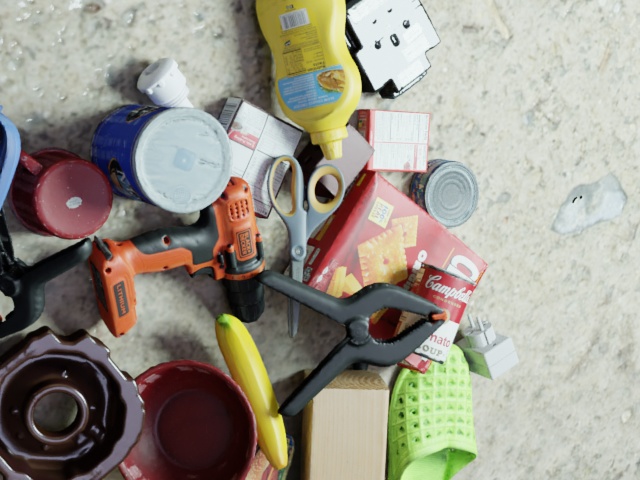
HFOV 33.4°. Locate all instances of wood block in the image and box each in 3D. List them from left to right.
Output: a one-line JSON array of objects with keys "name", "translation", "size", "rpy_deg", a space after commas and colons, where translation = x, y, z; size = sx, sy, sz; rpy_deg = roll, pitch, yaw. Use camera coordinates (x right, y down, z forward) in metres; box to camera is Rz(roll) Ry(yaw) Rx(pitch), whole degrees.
[{"name": "wood block", "translation": [0.026, 0.264, 1.259], "size": [0.090, 0.090, 0.206], "rpy_deg": [1, 98, -7]}]

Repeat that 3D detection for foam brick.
[{"name": "foam brick", "translation": [0.014, -0.093, 1.233], "size": [0.051, 0.053, 0.078], "rpy_deg": [44, 76, -27]}]

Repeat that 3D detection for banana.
[{"name": "banana", "translation": [-0.079, 0.158, 1.178], "size": [0.037, 0.069, 0.198], "rpy_deg": [-18, 108, 12]}]

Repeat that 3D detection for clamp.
[{"name": "clamp", "translation": [-0.306, 0.026, 1.041], "size": [0.120, 0.039, 0.172], "rpy_deg": [40, 118, 1]}, {"name": "clamp", "translation": [0.036, 0.109, 1.176], "size": [0.210, 0.036, 0.164], "rpy_deg": [-3, 98, -6]}]

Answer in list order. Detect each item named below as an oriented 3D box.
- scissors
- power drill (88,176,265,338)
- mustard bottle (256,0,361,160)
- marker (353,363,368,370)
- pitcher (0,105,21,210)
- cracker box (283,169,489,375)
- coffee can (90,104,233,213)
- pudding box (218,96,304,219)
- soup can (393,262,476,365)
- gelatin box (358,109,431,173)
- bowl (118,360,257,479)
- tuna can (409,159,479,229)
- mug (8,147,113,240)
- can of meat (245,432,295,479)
[{"name": "scissors", "translation": [-0.008, 0.001, 1.187], "size": [0.096, 0.016, 0.202], "rpy_deg": [-12, 94, -9]}, {"name": "power drill", "translation": [-0.147, 0.036, 1.149], "size": [0.187, 0.057, 0.184], "rpy_deg": [-21, 124, -22]}, {"name": "mustard bottle", "translation": [-0.005, -0.183, 1.173], "size": [0.058, 0.096, 0.191], "rpy_deg": [-26, 104, -66]}, {"name": "marker", "translation": [0.042, 0.199, 1.311], "size": [0.020, 0.020, 0.121], "rpy_deg": [8, 94, -30]}, {"name": "pitcher", "translation": [-0.381, -0.033, 0.974], "size": [0.144, 0.149, 0.243], "rpy_deg": [17, 93, -31]}, {"name": "cracker box", "translation": [0.081, 0.039, 1.279], "size": [0.213, 0.072, 0.164], "rpy_deg": [37, 80, -29]}, {"name": "coffee can", "translation": [-0.163, -0.085, 1.084], "size": [0.102, 0.140, 0.103], "rpy_deg": [-5, 100, -29]}, {"name": "pudding box", "translation": [-0.080, -0.091, 1.190], "size": [0.089, 0.039, 0.113], "rpy_deg": [25, 87, -31]}, {"name": "soup can", "translation": [0.130, 0.085, 1.234], "size": [0.068, 0.069, 0.102], "rpy_deg": [23, 87, -30]}, {"name": "gelatin box", "translation": [0.088, -0.119, 1.283], "size": [0.089, 0.030, 0.073], "rpy_deg": [-1, 96, -29]}, {"name": "bowl", "translation": [-0.143, 0.210, 1.165], "size": [0.162, 0.055, 0.162], "rpy_deg": [0, 87, 7]}, {"name": "tuna can", "translation": [0.155, -0.057, 1.327], "size": [0.086, 0.034, 0.086], "rpy_deg": [-5, 100, -29]}, {"name": "mug", "translation": [-0.265, -0.052, 1.067], "size": [0.093, 0.082, 0.117], "rpy_deg": [-49, 117, -14]}, {"name": "can of meat", "translation": [-0.085, 0.260, 1.230], "size": [0.083, 0.058, 0.102], "rpy_deg": [22, 87, -32]}]
